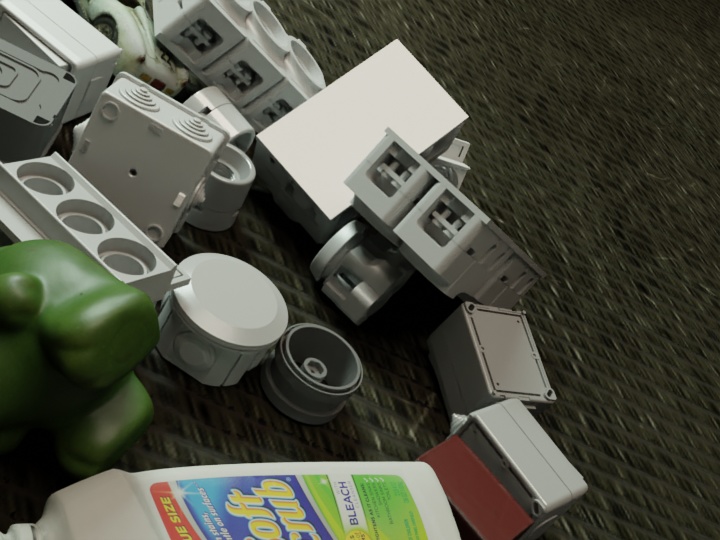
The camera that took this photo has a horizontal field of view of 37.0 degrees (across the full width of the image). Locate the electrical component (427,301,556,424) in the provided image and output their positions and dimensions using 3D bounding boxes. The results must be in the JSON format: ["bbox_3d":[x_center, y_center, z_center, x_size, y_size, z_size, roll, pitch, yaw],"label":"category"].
[{"bbox_3d":[0.096,0.081,0.797,0.062,0.061,0.096,9,50,-32],"label":"electrical component"}]

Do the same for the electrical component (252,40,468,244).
[{"bbox_3d":[-0.002,-0.102,0.866,0.150,0.061,0.089,-38,81,-22],"label":"electrical component"}]

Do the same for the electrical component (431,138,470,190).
[{"bbox_3d":[0.059,-0.085,0.955,0.042,0.081,0.064,15,17,-26],"label":"electrical component"}]

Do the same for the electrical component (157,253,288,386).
[{"bbox_3d":[-0.092,0.032,0.704,0.080,0.051,0.080,22,36,-17],"label":"electrical component"}]

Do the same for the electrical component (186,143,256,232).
[{"bbox_3d":[-0.110,-0.065,0.808,0.055,0.047,0.055,22,36,-17],"label":"electrical component"}]

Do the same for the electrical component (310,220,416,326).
[{"bbox_3d":[0.000,0.000,0.814,0.057,0.058,0.078,44,36,8],"label":"electrical component"}]

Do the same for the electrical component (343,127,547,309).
[{"bbox_3d":[0.068,-0.027,0.832,0.105,0.060,0.186,45,7,24],"label":"electrical component"}]

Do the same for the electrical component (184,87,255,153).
[{"bbox_3d":[-0.117,-0.109,0.852,0.047,0.055,0.055,46,36,9],"label":"electrical component"}]

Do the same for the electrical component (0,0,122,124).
[{"bbox_3d":[-0.240,-0.162,0.805,0.096,0.061,0.061,39,35,6],"label":"electrical component"}]

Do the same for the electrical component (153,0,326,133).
[{"bbox_3d":[-0.099,-0.188,0.900,0.150,0.062,0.089,42,24,-40],"label":"electrical component"}]

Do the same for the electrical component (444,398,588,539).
[{"bbox_3d":[0.097,0.133,0.729,0.061,0.061,0.096,-10,54,-46],"label":"electrical component"}]

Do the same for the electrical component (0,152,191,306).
[{"bbox_3d":[-0.176,-0.010,0.663,0.121,0.063,0.079,40,34,23],"label":"electrical component"}]

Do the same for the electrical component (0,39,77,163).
[{"bbox_3d":[-0.263,-0.118,0.737,0.113,0.057,0.078,26,35,-13],"label":"electrical component"}]

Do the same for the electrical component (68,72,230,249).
[{"bbox_3d":[-0.151,-0.074,0.742,0.100,0.099,0.048,29,22,-7],"label":"electrical component"}]
